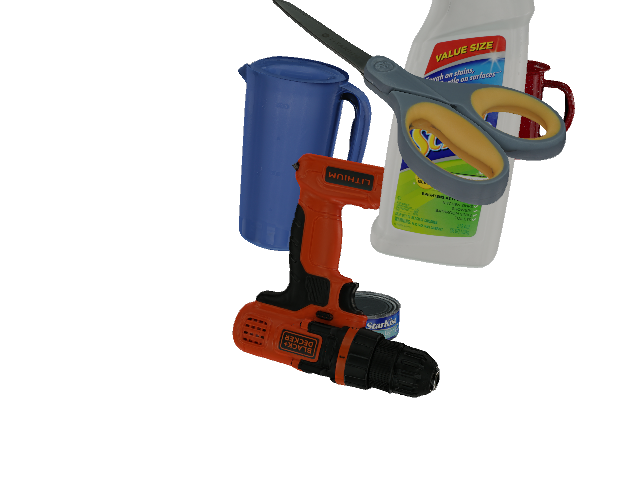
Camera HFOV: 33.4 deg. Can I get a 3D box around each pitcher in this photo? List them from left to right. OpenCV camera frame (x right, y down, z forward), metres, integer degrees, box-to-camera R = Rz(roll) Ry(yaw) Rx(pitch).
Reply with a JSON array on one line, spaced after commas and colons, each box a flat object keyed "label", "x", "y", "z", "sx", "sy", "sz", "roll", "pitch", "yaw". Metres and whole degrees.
[{"label": "pitcher", "x": -0.033, "y": -0.111, "z": 1.400, "sx": 0.144, "sy": 0.243, "sz": 0.149, "roll": -2, "pitch": 24, "yaw": -22}]

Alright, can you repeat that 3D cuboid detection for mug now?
[{"label": "mug", "x": 0.173, "y": -0.120, "z": 0.977, "sx": 0.117, "sy": 0.081, "sz": 0.093, "roll": 4, "pitch": 18, "yaw": 13}]

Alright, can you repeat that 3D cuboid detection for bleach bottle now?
[{"label": "bleach bottle", "x": 0.096, "y": -0.108, "z": 0.779, "sx": 0.103, "sy": 0.251, "sz": 0.068, "roll": 9, "pitch": 26, "yaw": 13}]

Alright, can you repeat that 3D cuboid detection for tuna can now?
[{"label": "tuna can", "x": 0.043, "y": 0.084, "z": 1.155, "sx": 0.086, "sy": 0.034, "sz": 0.086, "roll": 1, "pitch": 15, "yaw": 0}]

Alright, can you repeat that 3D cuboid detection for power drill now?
[{"label": "power drill", "x": 0.027, "y": 0.029, "z": 0.905, "sx": 0.184, "sy": 0.187, "sz": 0.057, "roll": 14, "pitch": 0, "yaw": 16}]

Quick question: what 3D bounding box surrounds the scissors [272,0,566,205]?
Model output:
[{"label": "scissors", "x": 0.054, "y": -0.088, "z": 0.573, "sx": 0.096, "sy": 0.016, "sz": 0.202, "roll": -13, "pitch": 45, "yaw": -19}]
